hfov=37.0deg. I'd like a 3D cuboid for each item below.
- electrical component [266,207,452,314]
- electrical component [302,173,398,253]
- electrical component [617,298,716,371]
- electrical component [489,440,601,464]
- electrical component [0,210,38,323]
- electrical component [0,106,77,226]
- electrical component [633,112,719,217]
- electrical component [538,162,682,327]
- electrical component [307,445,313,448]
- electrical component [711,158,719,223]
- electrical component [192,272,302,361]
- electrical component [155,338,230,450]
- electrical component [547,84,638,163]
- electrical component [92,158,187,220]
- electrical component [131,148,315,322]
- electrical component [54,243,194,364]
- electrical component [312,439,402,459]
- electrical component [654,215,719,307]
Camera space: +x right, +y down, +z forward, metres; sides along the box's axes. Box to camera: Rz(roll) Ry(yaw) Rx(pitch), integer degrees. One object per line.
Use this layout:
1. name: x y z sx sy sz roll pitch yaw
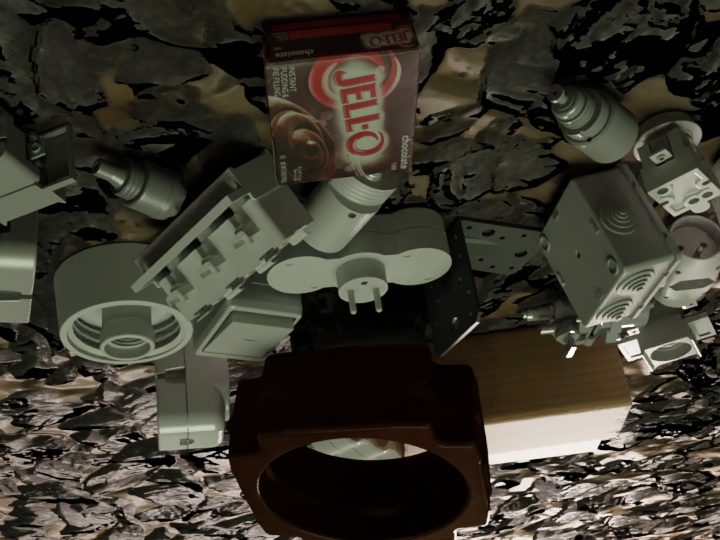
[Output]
1. electrical component: 0.000 0.000 0.797 0.138 0.073 0.052 -4 149 -8
2. electrical component: -0.008 -0.051 0.740 0.043 0.043 0.081 11 144 -29
3. electrical component: 0.269 0.049 0.955 0.081 0.063 0.042 -20 147 18
4. electrical component: 0.168 0.149 1.096 0.150 0.061 0.089 -7 149 -4
5. electrical component: -0.256 -0.006 0.742 0.059 0.053 0.095 3 147 -19
6. electrical component: -0.219 -0.065 0.661 0.081 0.042 0.064 -19 152 12
7. electrical component: 0.218 -0.076 0.746 0.048 0.055 0.066 -28 144 29
8. electrical component: 0.180 -0.016 0.794 0.048 0.099 0.099 -14 152 -19
9. electrical component: -0.046 0.230 1.175 0.096 0.061 0.062 -30 143 31
10. electrical component: 0.295 -0.065 0.777 0.062 0.061 0.096 -4 149 -8
11. electrical component: -0.092 0.035 0.843 0.062 0.061 0.096 9 145 -27
12. electrical component: -0.141 0.100 0.904 0.059 0.095 0.053 -2 148 -11
13. electrical component: 0.149 -0.100 0.704 0.040 0.040 0.078 -31 142 32
14. electrical component: -0.146 -0.057 0.704 0.061 0.035 0.035 23 137 -39
15. electrical component: -0.092 -0.020 0.739 0.121 0.063 0.079 -37 180 38
16. electrical component: -0.178 0.033 0.820 0.108 0.060 0.108 -7 149 -4
17. electrical component: -0.011 0.175 1.102 0.074 0.052 0.138 -27 145 28
18. electrical component: 0.249 -0.004 0.883 0.079 0.043 0.077 -6 149 -4
